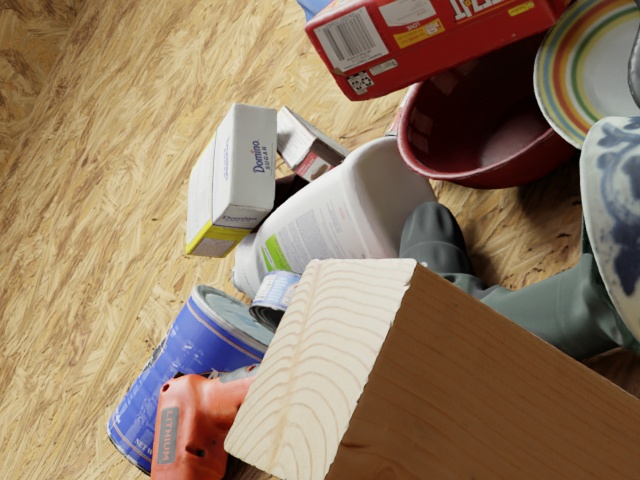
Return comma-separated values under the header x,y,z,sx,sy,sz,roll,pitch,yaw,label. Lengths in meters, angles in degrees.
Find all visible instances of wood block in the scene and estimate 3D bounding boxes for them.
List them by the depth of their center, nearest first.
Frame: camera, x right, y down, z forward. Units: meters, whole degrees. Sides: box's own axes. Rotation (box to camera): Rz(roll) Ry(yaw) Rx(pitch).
x,y,z,sx,sy,sz,roll,pitch,yaw,label
0.078,0.095,0.446,0.090,0.205,0.091,-1,61,63,wood block

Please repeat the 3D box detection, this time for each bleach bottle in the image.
x,y,z,sx,sy,sz,roll,pitch,yaw,label
-0.006,0.001,0.859,0.067,0.102,0.251,-25,2,-34,bleach bottle

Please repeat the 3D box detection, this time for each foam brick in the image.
x,y,z,sx,sy,sz,roll,pitch,yaw,label
-0.028,-0.024,0.989,0.078,0.051,0.053,-7,57,62,foam brick

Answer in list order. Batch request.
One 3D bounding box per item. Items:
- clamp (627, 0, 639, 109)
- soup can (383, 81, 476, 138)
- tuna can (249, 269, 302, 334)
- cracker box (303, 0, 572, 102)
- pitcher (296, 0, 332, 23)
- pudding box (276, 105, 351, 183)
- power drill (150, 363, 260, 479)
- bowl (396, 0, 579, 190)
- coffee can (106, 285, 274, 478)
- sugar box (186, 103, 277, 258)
x,y,z,sx,sy,sz,roll,pitch,yaw,label
0.200,-0.127,0.574,0.165,0.036,0.210,-3,81,35,clamp
0.101,-0.106,0.810,0.102,0.068,0.069,-62,24,-8,soup can
-0.009,0.057,0.812,0.086,0.086,0.033,-9,51,60,tuna can
0.110,-0.189,0.731,0.164,0.072,0.213,-17,23,40,cracker box
0.064,-0.247,0.977,0.145,0.149,0.243,-21,28,-8,pitcher
0.005,-0.067,0.925,0.039,0.090,0.113,-55,24,7,pudding box
-0.028,0.135,0.714,0.188,0.057,0.184,-22,48,29,power drill
0.132,-0.088,0.717,0.162,0.055,0.162,-29,36,24,bowl
-0.097,0.123,0.886,0.140,0.102,0.103,-57,24,6,coffee can
-0.081,-0.048,0.962,0.176,0.048,0.093,147,127,-65,sugar box
